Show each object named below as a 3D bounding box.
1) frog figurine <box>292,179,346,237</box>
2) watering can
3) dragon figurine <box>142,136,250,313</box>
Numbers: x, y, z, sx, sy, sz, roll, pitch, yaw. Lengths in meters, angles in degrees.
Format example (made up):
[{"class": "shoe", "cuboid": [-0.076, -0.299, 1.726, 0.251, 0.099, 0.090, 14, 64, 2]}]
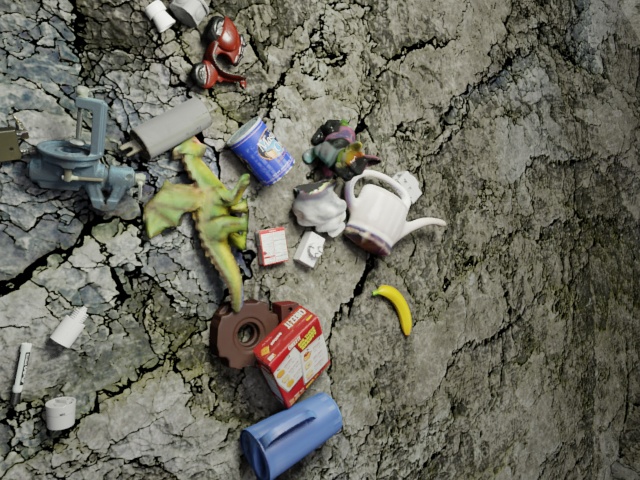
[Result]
[{"class": "frog figurine", "cuboid": [0.004, -0.068, 1.344, 0.137, 0.125, 0.157, -18, 112, 2]}, {"class": "watering can", "cuboid": [0.202, -0.053, 1.464, 0.345, 0.103, 0.227, 31, 74, -19]}, {"class": "dragon figurine", "cuboid": [-0.280, -0.041, 1.184, 0.243, 0.121, 0.412, 4, 84, -15]}]
